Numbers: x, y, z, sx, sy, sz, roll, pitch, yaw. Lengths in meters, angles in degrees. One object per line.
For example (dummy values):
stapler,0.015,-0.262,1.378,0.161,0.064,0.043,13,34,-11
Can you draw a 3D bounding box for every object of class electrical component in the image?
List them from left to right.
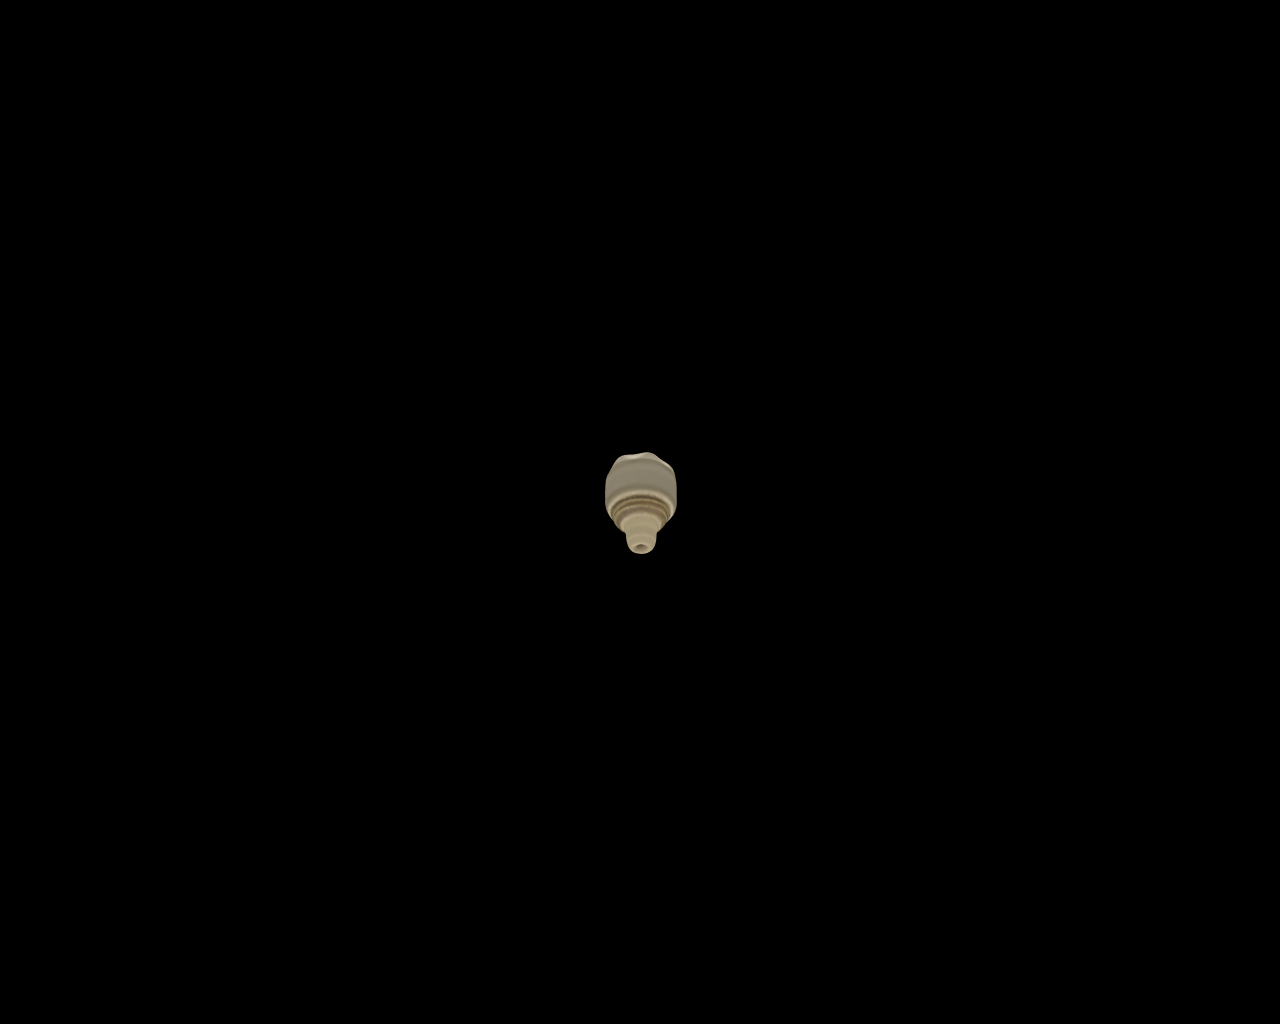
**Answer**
electrical component,0.001,-0.003,0.650,0.043,0.062,0.043,0,-36,0
